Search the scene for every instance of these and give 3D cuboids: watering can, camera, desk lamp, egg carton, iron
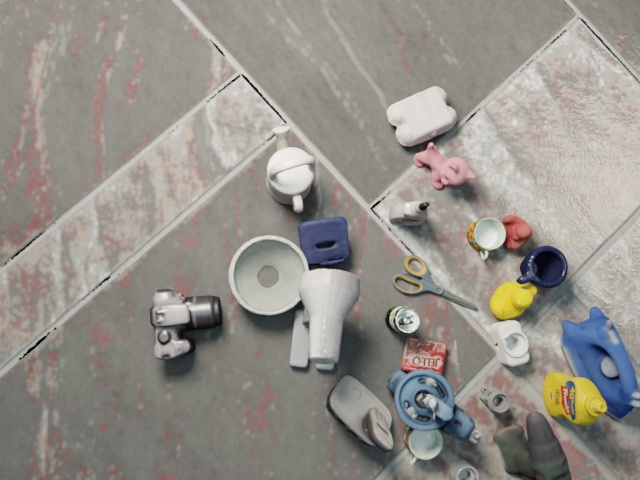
[{"bbox_3d":[-0.064,-0.146,1.182,0.101,0.194,0.173,-35,88,-9],"label":"watering can"},{"bbox_3d":[-0.270,0.168,1.171,0.137,0.100,0.143,-5,84,-7],"label":"camera"},{"bbox_3d":[0.007,0.165,1.145,0.118,0.213,0.203,6,83,-5],"label":"desk lamp"},{"bbox_3d":[0.230,-0.278,1.293,0.150,0.069,0.107,-26,87,-8],"label":"egg carton"},{"bbox_3d":[0.631,0.279,1.237,0.119,0.141,0.258,-23,86,-8],"label":"iron"}]

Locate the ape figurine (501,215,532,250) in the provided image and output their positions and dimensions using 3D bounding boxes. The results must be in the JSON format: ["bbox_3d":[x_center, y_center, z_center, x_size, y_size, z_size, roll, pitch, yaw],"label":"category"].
[{"bbox_3d":[0.440,-0.018,1.275,0.076,0.092,0.078,11,82,-5],"label":"ape figurine"}]

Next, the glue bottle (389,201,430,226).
[{"bbox_3d":[0.200,-0.061,1.212,0.078,0.173,0.037,2,83,-6],"label":"glue bottle"}]

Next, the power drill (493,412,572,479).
[{"bbox_3d":[0.434,0.444,1.162,0.075,0.208,0.230,-22,86,-8],"label":"power drill"}]

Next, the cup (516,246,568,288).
[{"bbox_3d":[0.473,0.069,1.267,0.118,0.095,0.092,-28,87,-8],"label":"cup"}]

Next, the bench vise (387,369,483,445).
[{"bbox_3d":[0.248,0.334,1.149,0.207,0.219,0.121,18,82,-4],"label":"bench vise"}]

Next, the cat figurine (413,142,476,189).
[{"bbox_3d":[0.277,-0.164,1.261,0.067,0.117,0.128,-42,89,-9],"label":"cat figurine"}]

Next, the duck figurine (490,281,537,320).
[{"bbox_3d":[0.430,0.132,1.260,0.104,0.086,0.077,-36,88,-9],"label":"duck figurine"}]

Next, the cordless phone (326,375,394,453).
[{"bbox_3d":[0.087,0.352,1.146,0.147,0.185,0.094,40,81,0],"label":"cordless phone"}]

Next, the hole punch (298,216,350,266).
[{"bbox_3d":[0.011,0.004,1.225,0.109,0.091,0.101,-9,84,-7],"label":"hole punch"}]

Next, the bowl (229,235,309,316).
[{"bbox_3d":[-0.107,0.076,1.212,0.167,0.074,0.167,1,83,-6],"label":"bowl"}]
